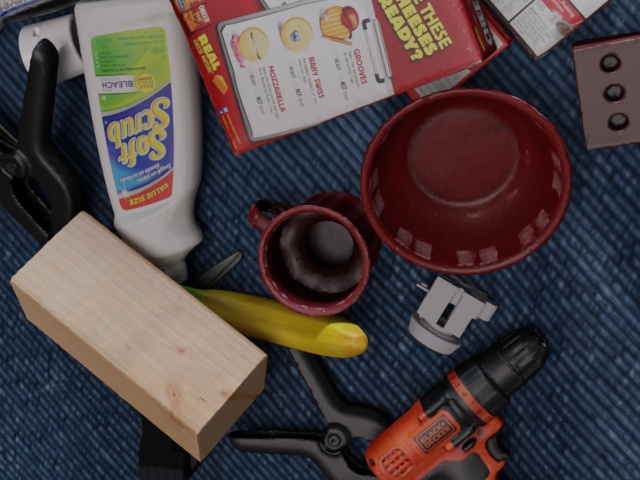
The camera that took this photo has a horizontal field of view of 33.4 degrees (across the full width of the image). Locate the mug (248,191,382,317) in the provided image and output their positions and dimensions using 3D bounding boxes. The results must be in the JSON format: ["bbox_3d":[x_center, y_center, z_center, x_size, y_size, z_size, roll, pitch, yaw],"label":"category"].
[{"bbox_3d":[-0.006,0.001,0.885,0.117,0.081,0.093,28,111,6],"label":"mug"}]

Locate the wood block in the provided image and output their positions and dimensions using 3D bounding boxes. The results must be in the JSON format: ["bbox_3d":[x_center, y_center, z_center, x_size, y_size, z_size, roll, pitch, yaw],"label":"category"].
[{"bbox_3d":[-0.153,0.082,0.912,0.206,0.090,0.091,36,156,13],"label":"wood block"}]

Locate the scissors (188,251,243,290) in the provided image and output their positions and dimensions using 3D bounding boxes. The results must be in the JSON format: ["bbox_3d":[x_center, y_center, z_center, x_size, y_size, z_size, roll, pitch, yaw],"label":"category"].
[{"bbox_3d":[-0.137,0.087,0.986,0.202,0.016,0.096,-22,100,21],"label":"scissors"}]

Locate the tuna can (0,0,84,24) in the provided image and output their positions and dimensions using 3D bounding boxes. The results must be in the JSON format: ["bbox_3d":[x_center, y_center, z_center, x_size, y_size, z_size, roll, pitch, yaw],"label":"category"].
[{"bbox_3d":[-0.230,-0.209,0.889,0.086,0.086,0.034,-14,100,20],"label":"tuna can"}]

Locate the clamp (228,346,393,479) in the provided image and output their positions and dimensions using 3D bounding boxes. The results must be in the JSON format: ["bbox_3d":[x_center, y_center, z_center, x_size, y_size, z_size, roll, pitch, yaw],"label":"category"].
[{"bbox_3d":[0.004,0.179,0.956,0.171,0.039,0.120,40,109,4],"label":"clamp"}]

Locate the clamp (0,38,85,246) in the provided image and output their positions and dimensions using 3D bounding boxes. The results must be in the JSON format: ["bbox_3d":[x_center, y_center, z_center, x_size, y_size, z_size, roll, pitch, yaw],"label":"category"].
[{"bbox_3d":[-0.255,-0.078,0.931,0.165,0.036,0.210,-8,118,33],"label":"clamp"}]

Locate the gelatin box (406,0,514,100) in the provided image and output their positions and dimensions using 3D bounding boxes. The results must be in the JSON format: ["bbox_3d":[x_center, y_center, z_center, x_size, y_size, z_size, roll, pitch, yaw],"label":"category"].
[{"bbox_3d":[0.094,-0.155,0.838,0.089,0.030,0.073,-40,91,23],"label":"gelatin box"}]

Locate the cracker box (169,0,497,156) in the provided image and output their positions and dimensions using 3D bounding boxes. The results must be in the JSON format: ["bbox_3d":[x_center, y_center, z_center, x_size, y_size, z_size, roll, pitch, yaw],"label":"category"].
[{"bbox_3d":[0.004,-0.177,0.808,0.214,0.072,0.164,-18,100,25],"label":"cracker box"}]

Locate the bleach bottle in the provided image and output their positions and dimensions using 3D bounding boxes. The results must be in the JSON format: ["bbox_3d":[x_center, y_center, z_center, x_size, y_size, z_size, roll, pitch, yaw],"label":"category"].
[{"bbox_3d":[-0.139,-0.083,0.913,0.102,0.068,0.251,-4,108,11],"label":"bleach bottle"}]

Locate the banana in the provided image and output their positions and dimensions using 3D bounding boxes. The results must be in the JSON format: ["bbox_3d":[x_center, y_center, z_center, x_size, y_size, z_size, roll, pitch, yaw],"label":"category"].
[{"bbox_3d":[-0.033,0.073,0.910,0.198,0.069,0.037,11,93,33],"label":"banana"}]

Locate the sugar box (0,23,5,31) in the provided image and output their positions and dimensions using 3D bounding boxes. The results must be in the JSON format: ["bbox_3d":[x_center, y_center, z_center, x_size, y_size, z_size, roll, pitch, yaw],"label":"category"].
[{"bbox_3d":[-0.353,-0.243,0.938,0.176,0.048,0.093,46,113,1],"label":"sugar box"}]

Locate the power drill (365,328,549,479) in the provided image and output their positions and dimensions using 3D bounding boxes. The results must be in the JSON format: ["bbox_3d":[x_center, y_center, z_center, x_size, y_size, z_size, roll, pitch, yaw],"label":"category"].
[{"bbox_3d":[0.160,0.189,0.899,0.184,0.057,0.187,-41,92,11],"label":"power drill"}]

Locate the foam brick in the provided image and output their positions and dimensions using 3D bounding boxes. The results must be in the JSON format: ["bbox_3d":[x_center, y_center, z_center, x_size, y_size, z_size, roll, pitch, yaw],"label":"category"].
[{"bbox_3d":[0.221,-0.113,0.801,0.053,0.051,0.078,-8,103,18],"label":"foam brick"}]

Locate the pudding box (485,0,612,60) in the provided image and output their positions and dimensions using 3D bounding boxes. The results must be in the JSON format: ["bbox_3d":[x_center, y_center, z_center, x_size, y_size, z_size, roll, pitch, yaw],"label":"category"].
[{"bbox_3d":[0.178,-0.203,0.795,0.114,0.039,0.090,-40,91,21],"label":"pudding box"}]

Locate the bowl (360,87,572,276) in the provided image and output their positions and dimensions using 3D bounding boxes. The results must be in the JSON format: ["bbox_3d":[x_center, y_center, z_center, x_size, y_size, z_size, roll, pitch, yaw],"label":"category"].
[{"bbox_3d":[0.113,-0.054,0.835,0.162,0.055,0.162,3,121,4],"label":"bowl"}]
